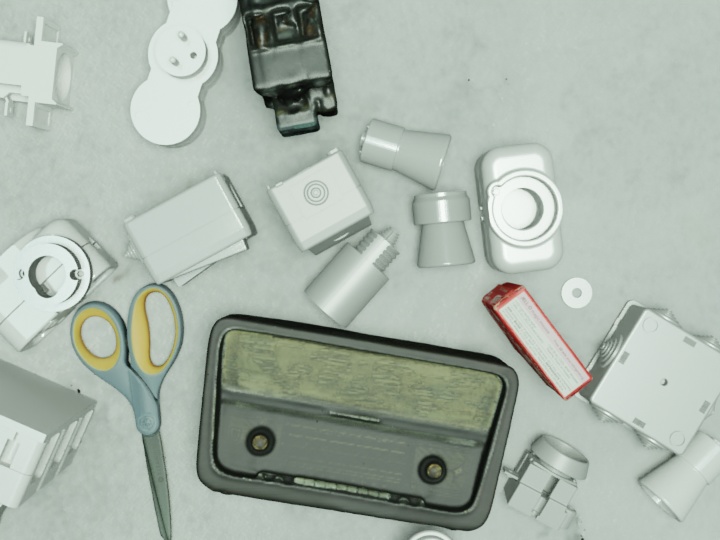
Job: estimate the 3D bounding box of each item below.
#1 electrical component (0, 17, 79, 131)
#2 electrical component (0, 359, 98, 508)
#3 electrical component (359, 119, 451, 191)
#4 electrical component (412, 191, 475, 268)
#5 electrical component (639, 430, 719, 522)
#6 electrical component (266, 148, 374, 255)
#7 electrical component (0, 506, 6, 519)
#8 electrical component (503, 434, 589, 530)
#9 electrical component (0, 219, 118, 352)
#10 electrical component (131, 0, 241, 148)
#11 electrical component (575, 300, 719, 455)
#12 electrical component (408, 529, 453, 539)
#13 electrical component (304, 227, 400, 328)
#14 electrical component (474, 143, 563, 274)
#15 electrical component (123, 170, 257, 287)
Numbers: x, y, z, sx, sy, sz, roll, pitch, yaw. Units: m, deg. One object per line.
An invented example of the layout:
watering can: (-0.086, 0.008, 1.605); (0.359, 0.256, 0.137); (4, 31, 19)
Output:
electrical component: (-0.252, -0.149, 0.813); (0.064, 0.042, 0.081); (7, 92, 1)
electrical component: (-0.257, 0.115, 0.770); (0.089, 0.150, 0.061); (24, 91, -2)
electrical component: (0.033, -0.091, 0.820); (0.065, 0.044, 0.044); (17, 92, 3)
electrical component: (0.064, -0.031, 0.821); (0.045, 0.045, 0.055); (-5, 92, -1)
electrical component: (0.255, 0.157, 0.834); (0.065, 0.044, 0.044); (-45, 92, -4)
electrical component: (-0.027, -0.048, 0.793); (0.062, 0.096, 0.061); (-29, 93, 1)
electrical component: (-0.295, 0.178, 0.809); (0.042, 0.063, 0.081); (23, 133, -2)
electrical component: (0.145, 0.161, 0.830); (0.066, 0.048, 0.055); (28, 99, -2)
electrical component: (-0.240, 0.008, 0.814); (0.095, 0.053, 0.059); (-43, 92, 1)
electrical component: (-0.131, -0.160, 0.798); (0.052, 0.073, 0.138); (19, 92, -2)
electrical component: (0.227, 0.083, 0.826); (0.100, 0.048, 0.099); (31, 91, -2)
electrical component: (0.058, 0.220, 0.821); (0.044, 0.065, 0.044); (-2, 77, 10)
electrical component: (0.000, 0.000, 0.822); (0.043, 0.043, 0.081); (42, 91, -2)
electrical component: (0.120, -0.046, 0.813); (0.054, 0.059, 0.095); (-7, 93, 0)
electrical component: (-0.130, -0.025, 0.810); (0.096, 0.061, 0.061); (-28, 92, 1)
